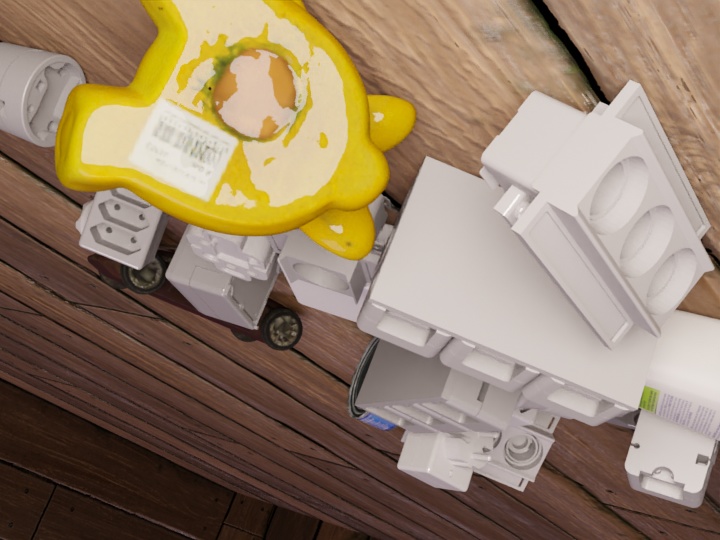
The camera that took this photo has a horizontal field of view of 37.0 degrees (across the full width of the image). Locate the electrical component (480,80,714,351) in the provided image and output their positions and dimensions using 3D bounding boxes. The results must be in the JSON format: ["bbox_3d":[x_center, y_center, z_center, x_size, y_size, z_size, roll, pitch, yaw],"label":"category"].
[{"bbox_3d":[0.109,-0.025,0.490,0.063,0.078,0.121,36,176,41],"label":"electrical component"}]

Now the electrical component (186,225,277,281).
[{"bbox_3d":[-0.076,-0.033,0.703,0.058,0.057,0.078,20,163,7],"label":"electrical component"}]

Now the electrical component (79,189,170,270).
[{"bbox_3d":[-0.159,-0.045,0.771,0.047,0.065,0.076,22,-168,-1],"label":"electrical component"}]

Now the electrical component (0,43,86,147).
[{"bbox_3d":[-0.199,-0.106,0.640,0.047,0.055,0.055,19,163,22],"label":"electrical component"}]

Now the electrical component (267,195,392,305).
[{"bbox_3d":[-0.014,-0.020,0.657,0.081,0.063,0.042,18,164,12],"label":"electrical component"}]

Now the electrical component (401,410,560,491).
[{"bbox_3d":[0.108,0.139,0.980,0.121,0.078,0.063,23,-168,-4],"label":"electrical component"}]

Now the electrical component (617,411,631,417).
[{"bbox_3d":[0.175,0.071,0.741,0.043,0.043,0.062,12,155,29],"label":"electrical component"}]

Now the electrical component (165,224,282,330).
[{"bbox_3d":[-0.107,-0.004,0.823,0.061,0.061,0.096,16,162,18],"label":"electrical component"}]

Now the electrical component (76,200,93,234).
[{"bbox_3d":[-0.194,-0.036,0.864,0.062,0.043,0.043,6,157,39],"label":"electrical component"}]

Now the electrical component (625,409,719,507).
[{"bbox_3d":[0.214,0.106,0.718,0.050,0.089,0.055,15,162,23],"label":"electrical component"}]

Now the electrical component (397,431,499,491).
[{"bbox_3d":[0.079,0.137,0.849,0.047,0.065,0.077,33,157,-32],"label":"electrical component"}]

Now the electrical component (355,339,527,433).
[{"bbox_3d":[0.066,0.068,0.782,0.062,0.089,0.150,27,162,-16],"label":"electrical component"}]

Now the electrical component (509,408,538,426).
[{"bbox_3d":[0.105,0.097,0.893,0.066,0.047,0.077,26,161,-17],"label":"electrical component"}]

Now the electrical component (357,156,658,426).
[{"bbox_3d":[0.084,0.015,0.593,0.150,0.089,0.061,23,160,-1],"label":"electrical component"}]

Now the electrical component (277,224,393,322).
[{"bbox_3d":[0.000,0.000,0.726,0.100,0.048,0.099,18,162,13],"label":"electrical component"}]

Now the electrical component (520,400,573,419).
[{"bbox_3d":[0.145,0.093,0.842,0.065,0.044,0.044,18,165,-20],"label":"electrical component"}]
